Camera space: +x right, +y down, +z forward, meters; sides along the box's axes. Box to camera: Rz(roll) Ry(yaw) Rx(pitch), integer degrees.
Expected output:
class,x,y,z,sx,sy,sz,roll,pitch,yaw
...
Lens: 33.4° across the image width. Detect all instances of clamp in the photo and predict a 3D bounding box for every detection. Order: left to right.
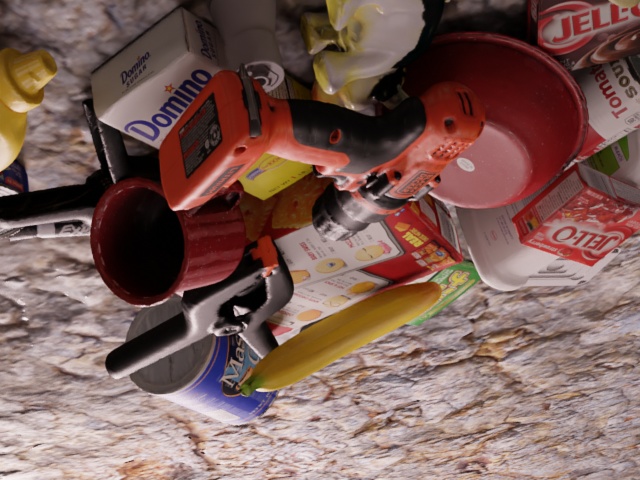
class,x,y,z,sx,sy,sz,roll,pitch,yaw
clamp,-0.155,-0.046,0.806,0.120,0.039,0.171,-42,155,22
clamp,-0.089,0.063,0.893,0.164,0.036,0.210,-7,152,-23

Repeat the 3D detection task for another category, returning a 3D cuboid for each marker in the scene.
class,x,y,z,sx,sy,sz,roll,pitch,yaw
marker,-0.200,-0.012,0.880,0.121,0.020,0.020,-4,150,-15

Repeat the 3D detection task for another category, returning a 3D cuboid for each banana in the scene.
class,x,y,z,sx,sy,sz,roll,pitch,yaw
banana,0.017,0.089,0.949,0.197,0.037,0.070,-29,-167,-8

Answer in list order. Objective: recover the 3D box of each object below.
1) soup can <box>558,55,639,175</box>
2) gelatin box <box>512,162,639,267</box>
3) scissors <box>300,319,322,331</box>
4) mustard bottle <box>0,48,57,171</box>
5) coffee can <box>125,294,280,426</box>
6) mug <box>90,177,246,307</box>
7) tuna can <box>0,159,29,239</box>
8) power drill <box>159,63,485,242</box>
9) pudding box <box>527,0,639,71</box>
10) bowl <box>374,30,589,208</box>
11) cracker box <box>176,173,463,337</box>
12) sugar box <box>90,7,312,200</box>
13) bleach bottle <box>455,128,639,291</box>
class,x,y,z,sx,sy,sz,roll,pitch,yaw
soup can,0.211,-0.104,0.829,0.102,0.068,0.068,-32,146,33
gelatin box,0.207,-0.017,0.836,0.089,0.030,0.073,17,133,-35
scissors,0.010,0.075,1.127,0.096,0.016,0.201,-16,151,7
mustard bottle,-0.253,-0.075,0.701,0.192,0.058,0.096,-24,130,19
coffee can,-0.114,0.121,1.068,0.103,0.103,0.140,-23,150,19
mug,-0.101,-0.009,0.787,0.117,0.093,0.081,-43,164,28
tuna can,-0.262,-0.033,0.803,0.086,0.034,0.086,-10,151,-5
power drill,-0.008,-0.052,0.717,0.187,0.057,0.185,0,153,-33
pudding box,0.202,-0.165,0.746,0.113,0.039,0.090,-15,150,3
bowl,0.114,-0.074,0.789,0.162,0.055,0.162,11,140,9
cracker box,-0.006,0.001,0.930,0.214,0.072,0.164,-23,149,20
sugar box,-0.067,-0.091,0.765,0.093,0.048,0.176,-30,148,29
bleach bottle,0.232,-0.056,0.888,0.251,0.102,0.067,-34,153,35
